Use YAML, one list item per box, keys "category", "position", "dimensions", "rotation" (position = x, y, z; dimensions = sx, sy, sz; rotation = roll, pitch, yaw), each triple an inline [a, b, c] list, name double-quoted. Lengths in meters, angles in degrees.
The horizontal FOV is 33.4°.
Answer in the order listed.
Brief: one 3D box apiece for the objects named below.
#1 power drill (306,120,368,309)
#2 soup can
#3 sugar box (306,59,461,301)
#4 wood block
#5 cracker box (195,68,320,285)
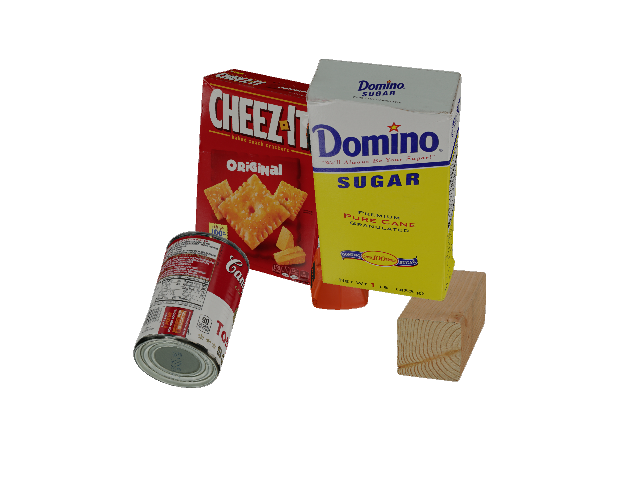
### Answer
- category: "power drill"
  position: [0.017, -0.035, 0.981]
  dimensions: [0.057, 0.188, 0.184]
  rotation: [0, 20, 2]
- category: "soup can"
  position: [-0.098, 0.053, 0.819]
  dimensions: [0.068, 0.102, 0.068]
  rotation: [8, -39, 6]
- category: "sugar box"
  position: [0.044, -0.036, 0.714]
  dimensions: [0.093, 0.048, 0.176]
  rotation: [8, -40, 13]
- category: "wood block"
  position: [0.180, 0.118, 1.557]
  dimensions: [0.091, 0.090, 0.205]
  rotation: [5, 20, 17]
- category: "cracker box"
  position: [-0.056, -0.071, 1.205]
  dimensions: [0.164, 0.214, 0.072]
  rotation: [16, 23, 26]
